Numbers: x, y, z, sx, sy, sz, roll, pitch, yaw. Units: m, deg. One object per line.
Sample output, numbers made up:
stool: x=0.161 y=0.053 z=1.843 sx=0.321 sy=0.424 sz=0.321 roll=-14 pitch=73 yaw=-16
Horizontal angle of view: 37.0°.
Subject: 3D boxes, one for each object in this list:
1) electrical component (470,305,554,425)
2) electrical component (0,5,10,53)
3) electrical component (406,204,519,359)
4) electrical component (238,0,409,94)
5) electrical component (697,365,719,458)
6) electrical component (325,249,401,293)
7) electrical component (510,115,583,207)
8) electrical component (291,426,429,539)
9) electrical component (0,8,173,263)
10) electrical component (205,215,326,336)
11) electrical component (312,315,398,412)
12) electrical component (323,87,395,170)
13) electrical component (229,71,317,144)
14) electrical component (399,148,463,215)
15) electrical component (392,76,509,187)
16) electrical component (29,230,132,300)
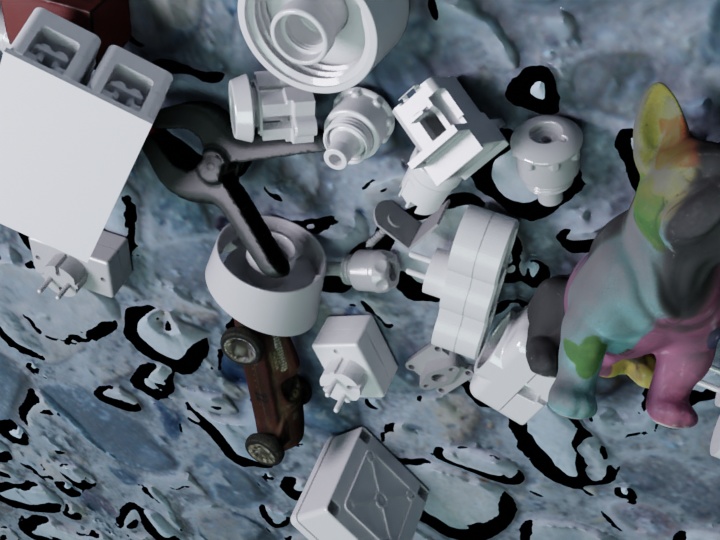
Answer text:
electrical component: x=0.131 y=0.073 z=0.859 sx=0.059 sy=0.053 sz=0.095 roll=31 pitch=138 yaw=-2
electrical component: x=-0.274 y=-0.185 z=0.836 sx=0.065 sy=0.044 sz=0.044 roll=26 pitch=138 yaw=-4
electrical component: x=0.071 y=0.005 z=0.826 sx=0.074 sy=0.052 sz=0.138 roll=19 pitch=138 yaw=11
electrical component: x=-0.028 y=-0.167 z=0.706 sx=0.108 sy=0.060 sz=0.108 roll=15 pitch=136 yaw=15
electrical component: x=0.287 y=0.090 z=0.793 sx=0.074 sy=0.052 sz=0.138 roll=21 pitch=138 yaw=8
electrical component: x=0.000 y=0.000 z=0.873 sx=0.061 sy=0.035 sz=0.035 roll=3 pitch=132 yaw=29
electrical component: x=0.128 y=-0.070 z=0.730 sx=0.048 sy=0.048 sz=0.062 roll=9 pitch=142 yaw=21
electrical component: x=0.002 y=0.228 z=1.040 sx=0.056 sy=0.108 sz=0.108 roll=-27 pitch=115 yaw=40
electrical component: x=-0.220 y=-0.097 z=0.801 sx=0.105 sy=0.060 sz=0.186 roll=26 pitch=141 yaw=-13
electrical component: x=-0.075 y=0.004 z=0.874 sx=0.099 sy=0.099 sz=0.064 roll=24 pitch=132 yaw=5
electrical component: x=-0.010 y=0.088 z=0.933 sx=0.047 sy=0.076 sz=0.065 roll=-4 pitch=129 yaw=31
electrical component: x=-0.006 y=-0.096 z=0.762 sx=0.048 sy=0.062 sz=0.048 roll=15 pitch=136 yaw=15
electrical component: x=-0.064 y=-0.117 z=0.769 sx=0.055 sy=0.066 sz=0.048 roll=-6 pitch=137 yaw=-11
electrical component: x=0.051 y=-0.067 z=0.778 sx=0.040 sy=0.040 sz=0.046 roll=29 pitch=143 yaw=0
electrical component: x=0.059 y=-0.095 z=0.721 sx=0.042 sy=0.081 sz=0.063 roll=-38 pitch=80 yaw=29
electrical component: x=-0.265 y=-0.001 z=0.983 sx=0.083 sy=0.075 sz=0.047 roll=18 pitch=137 yaw=12
